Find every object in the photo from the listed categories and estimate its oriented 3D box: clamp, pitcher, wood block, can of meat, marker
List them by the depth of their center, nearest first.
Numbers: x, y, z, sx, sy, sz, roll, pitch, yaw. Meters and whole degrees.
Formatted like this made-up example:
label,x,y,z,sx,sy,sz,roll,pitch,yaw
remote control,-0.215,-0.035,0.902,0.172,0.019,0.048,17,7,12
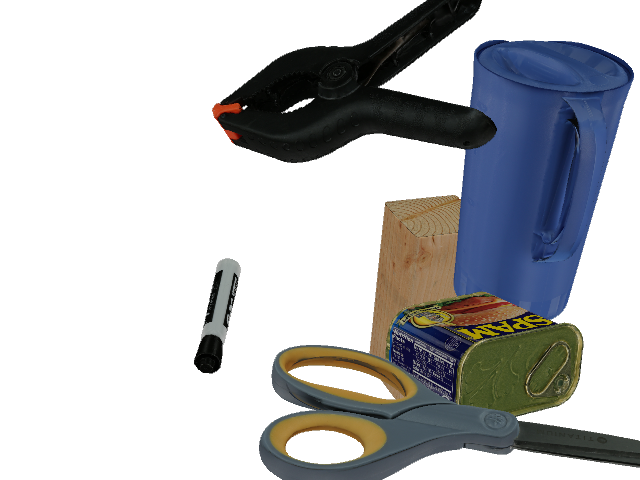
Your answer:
label,x,y,z,sx,sy,sz,roll,pitch,yaw
clamp,0.022,-0.079,0.612,0.172,0.120,0.039,-21,-47,14
can of meat,0.105,0.074,0.701,0.101,0.057,0.084,-8,18,-31
marker,-0.075,0.054,0.779,0.020,0.020,0.121,0,33,4
pitcher,0.188,-0.045,0.939,0.145,0.243,0.149,21,33,27
wood block,0.117,0.064,1.185,0.090,0.206,0.090,-6,28,-19

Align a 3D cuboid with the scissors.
label,x,y,z,sx,sy,sz,roll,pitch,yaw
scissors,0.061,0.091,0.459,0.202,0.016,0.096,16,34,23
